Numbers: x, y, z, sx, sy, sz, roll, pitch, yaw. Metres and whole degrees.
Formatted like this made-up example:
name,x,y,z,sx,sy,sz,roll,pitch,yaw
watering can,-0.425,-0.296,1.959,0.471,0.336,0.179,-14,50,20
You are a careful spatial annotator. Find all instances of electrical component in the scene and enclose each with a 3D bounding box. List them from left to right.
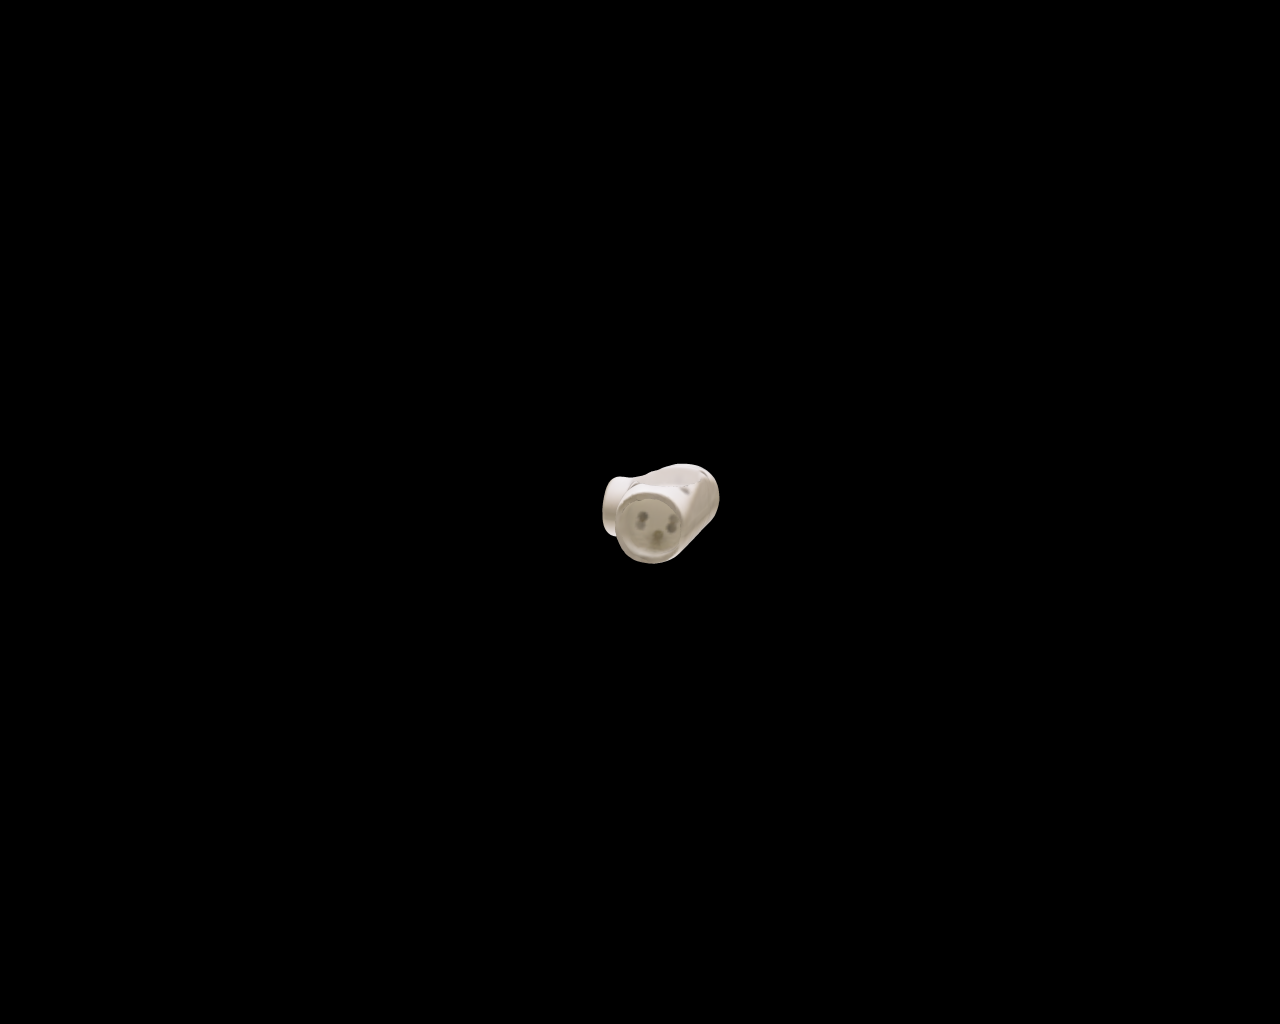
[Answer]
name,x,y,z,sx,sy,sz,roll,pitch,yaw
electrical component,0.001,-0.003,0.650,0.079,0.044,0.077,6,17,19
